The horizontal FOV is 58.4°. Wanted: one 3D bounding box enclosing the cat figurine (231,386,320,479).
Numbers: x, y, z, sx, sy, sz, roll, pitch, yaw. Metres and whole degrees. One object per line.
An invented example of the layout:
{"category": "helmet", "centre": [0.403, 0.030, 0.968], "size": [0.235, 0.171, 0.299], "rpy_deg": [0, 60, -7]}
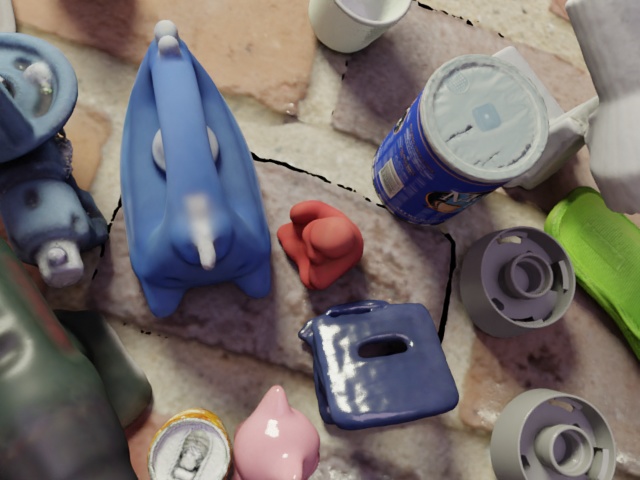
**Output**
{"category": "cat figurine", "centre": [-0.041, 0.174, 0.417], "size": [0.067, 0.117, 0.128], "rpy_deg": [26, 74, -4]}

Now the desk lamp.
{"category": "desk lamp", "centre": [0.228, -0.111, 0.485], "size": [0.118, 0.213, 0.203], "rpy_deg": [-34, 86, -16]}

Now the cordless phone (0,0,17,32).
{"category": "cordless phone", "centre": [-0.306, -0.233, 0.420], "size": [0.094, 0.185, 0.147], "rpy_deg": [-19, 82, -14]}

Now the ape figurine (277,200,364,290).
{"category": "ape figurine", "centre": [0.004, 0.002, 0.479], "size": [0.076, 0.092, 0.078], "rpy_deg": [9, 76, -9]}

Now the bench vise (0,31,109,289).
{"category": "bench vise", "centre": [-0.206, -0.079, 0.387], "size": [0.122, 0.219, 0.207], "rpy_deg": [-43, 88, -16]}

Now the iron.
{"category": "iron", "centre": [-0.107, -0.077, 0.448], "size": [0.119, 0.141, 0.258], "rpy_deg": [-11, 80, -13]}

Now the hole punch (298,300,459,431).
{"category": "hole punch", "centre": [0.045, 0.098, 0.466], "size": [0.109, 0.091, 0.101], "rpy_deg": [-7, 79, -13]}

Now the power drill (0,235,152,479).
{"category": "power drill", "centre": [-0.166, 0.092, 0.363], "size": [0.076, 0.208, 0.229], "rpy_deg": [-36, 86, -16]}
